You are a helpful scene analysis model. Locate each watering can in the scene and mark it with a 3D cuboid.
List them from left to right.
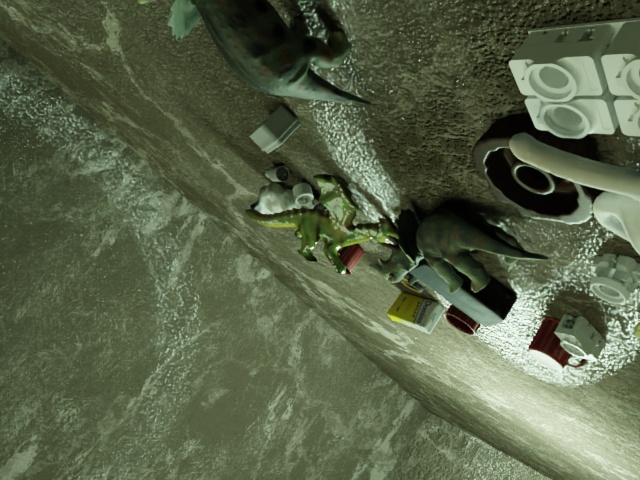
[{"bbox_3d":[0.386,-0.032,0.544,0.345,0.105,0.224,26,171,-21],"label":"watering can"}]

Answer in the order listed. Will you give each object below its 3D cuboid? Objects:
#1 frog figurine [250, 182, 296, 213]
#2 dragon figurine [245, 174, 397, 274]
[{"bbox_3d":[-0.109,-0.120,1.556,0.158,0.125,0.136,-25,113,32],"label":"frog figurine"},{"bbox_3d":[0.004,-0.066,1.315,0.411,0.124,0.237,25,124,8],"label":"dragon figurine"}]
